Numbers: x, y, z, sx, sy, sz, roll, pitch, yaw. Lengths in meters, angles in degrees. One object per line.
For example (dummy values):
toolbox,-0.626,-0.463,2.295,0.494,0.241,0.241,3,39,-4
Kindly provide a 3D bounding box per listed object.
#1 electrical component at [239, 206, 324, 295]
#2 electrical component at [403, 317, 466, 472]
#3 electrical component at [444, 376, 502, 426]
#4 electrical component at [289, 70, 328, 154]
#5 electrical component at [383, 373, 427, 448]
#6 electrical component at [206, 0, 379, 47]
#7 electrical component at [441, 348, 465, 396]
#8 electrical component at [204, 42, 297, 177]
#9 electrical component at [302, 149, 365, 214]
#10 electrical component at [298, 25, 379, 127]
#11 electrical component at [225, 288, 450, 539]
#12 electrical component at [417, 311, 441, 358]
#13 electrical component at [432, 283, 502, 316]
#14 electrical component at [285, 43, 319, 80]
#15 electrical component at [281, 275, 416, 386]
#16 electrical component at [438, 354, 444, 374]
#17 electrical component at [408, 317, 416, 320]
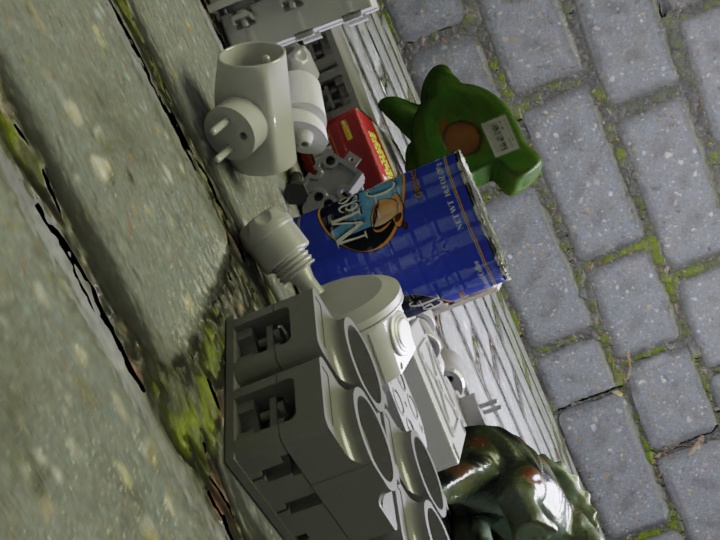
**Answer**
electrical component,-0.045,-0.008,0.666,0.061,0.035,0.035,52,9,3
electrical component,0.037,0.100,0.846,0.109,0.056,0.108,-27,95,-80
electrical component,0.102,0.143,1.052,0.138,0.074,0.052,52,19,-58
electrical component,-0.050,-0.128,0.903,0.081,0.043,0.043,-101,165,-48
electrical component,0.007,0.097,0.707,0.080,0.051,0.080,-22,90,-80
electrical component,-0.051,-0.213,0.853,0.078,0.121,0.063,-53,124,-78
electrical component,0.086,0.111,1.118,0.055,0.045,0.045,-78,145,-72
electrical component,-0.073,-0.095,0.686,0.079,0.043,0.077,-52,145,-49
electrical component,-0.022,-0.066,0.894,0.048,0.066,0.055,35,-4,10
electrical component,-0.044,-0.202,1.044,0.089,0.062,0.150,15,54,-78
electrical component,-0.003,0.112,0.588,0.105,0.060,0.186,-99,164,-53
electrical component,0.052,0.061,1.044,0.055,0.045,0.045,-100,165,-52
electrical component,0.107,0.009,1.271,0.186,0.105,0.060,-20,88,-80
electrical component,-0.056,-0.167,0.959,0.043,0.043,0.062,-97,163,-57
electrical component,-0.007,0.040,0.674,0.080,0.080,0.051,-86,158,-68
electrical component,0.064,0.085,1.084,0.061,0.035,0.035,-104,168,-52
electrical component,0.032,0.060,0.938,0.045,0.045,0.055,28,41,-75
